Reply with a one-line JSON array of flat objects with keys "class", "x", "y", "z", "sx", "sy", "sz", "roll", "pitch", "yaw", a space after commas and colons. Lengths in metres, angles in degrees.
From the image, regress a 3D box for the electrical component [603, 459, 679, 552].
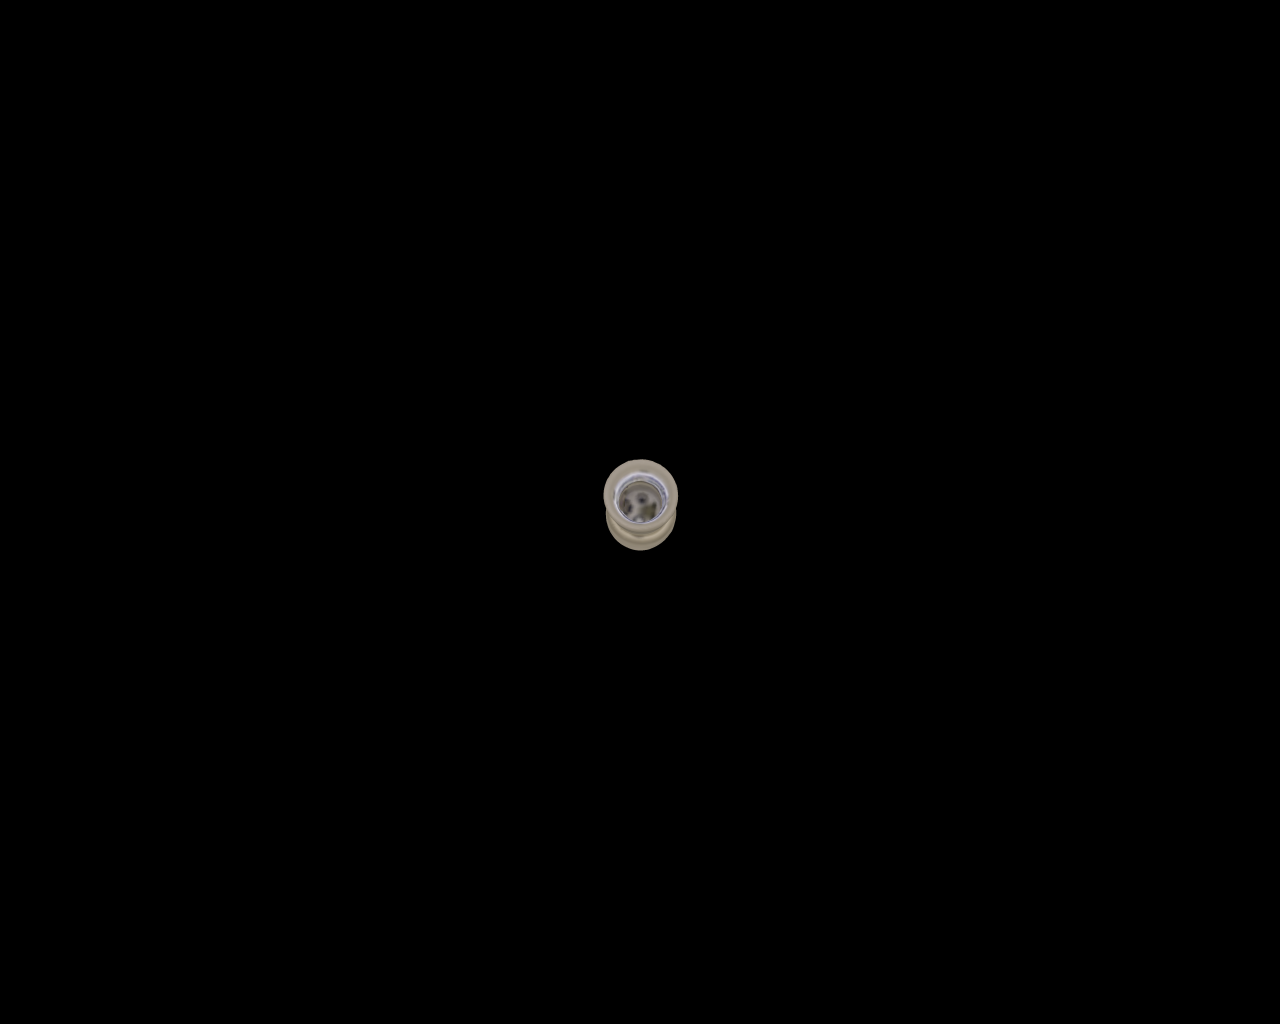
[{"class": "electrical component", "x": 0.001, "y": -0.003, "z": 0.650, "sx": 0.045, "sy": 0.045, "sz": 0.055, "roll": 0, "pitch": -17, "yaw": 0}]
